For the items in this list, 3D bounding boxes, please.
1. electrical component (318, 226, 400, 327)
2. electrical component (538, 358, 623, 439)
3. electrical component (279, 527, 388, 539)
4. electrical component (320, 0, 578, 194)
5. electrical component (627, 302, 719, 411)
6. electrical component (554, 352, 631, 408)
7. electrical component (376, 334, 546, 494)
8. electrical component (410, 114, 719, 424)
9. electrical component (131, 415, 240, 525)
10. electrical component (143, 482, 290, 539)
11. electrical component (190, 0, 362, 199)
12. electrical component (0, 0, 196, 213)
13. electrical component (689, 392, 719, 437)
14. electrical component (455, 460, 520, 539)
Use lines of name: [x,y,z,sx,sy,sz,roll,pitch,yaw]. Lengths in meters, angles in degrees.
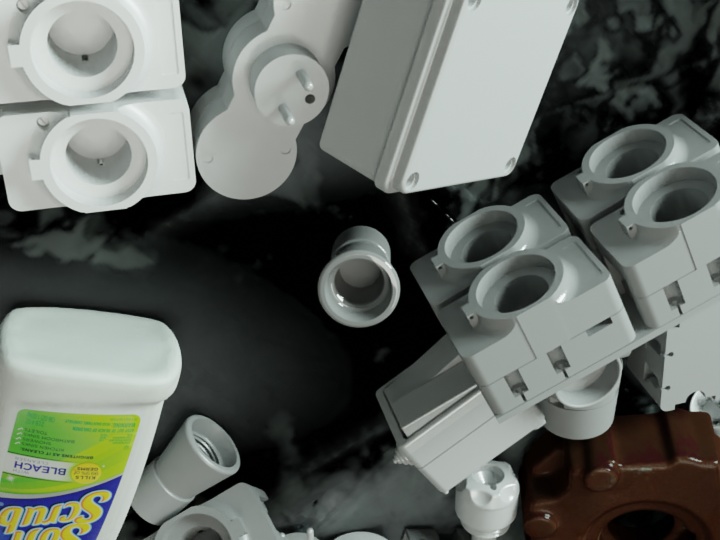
electrical component: [0.000,0.000,0.604,0.044,0.065,0.044,0,110,1]
electrical component: [0.141,0.076,0.698,0.055,0.055,0.047,-12,126,-9]
electrical component: [-0.042,0.201,0.718,0.138,0.052,0.073,-7,121,-11]
electrical component: [0.045,-0.100,0.537,0.109,0.056,0.108,-14,130,-50]
electrical component: [0.205,0.035,0.690,0.050,0.055,0.089,-11,122,-10]
electrical component: [0.141,0.041,0.662,0.079,0.077,0.043,-14,122,-9]
electrical component: [0.054,0.087,0.674,0.096,0.061,0.061,-37,123,7]
electrical component: [0.131,-0.008,0.614,0.186,0.105,0.060,-30,123,2]
electrical component: [-0.111,0.126,0.661,0.065,0.044,0.044,-42,122,16]
electrical component: [-0.095,0.176,0.669,0.089,0.050,0.055,-30,163,-2]
electrical component: [-0.037,-0.095,0.532,0.052,0.073,0.138,21,112,-26]
electrical component: [-0.177,-0.082,0.507,0.186,0.060,0.105,-8,121,-12]
electrical component: [0.285,0.104,0.761,0.079,0.044,0.077,-39,122,8]
electrical component: [0.087,0.163,0.739,0.043,0.043,0.062,-8,122,-12]
